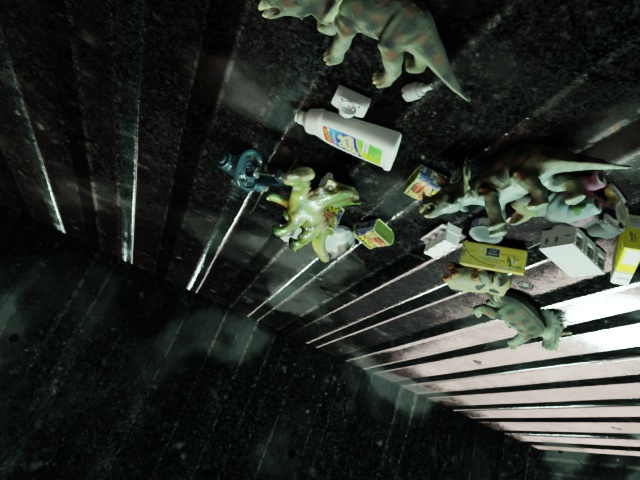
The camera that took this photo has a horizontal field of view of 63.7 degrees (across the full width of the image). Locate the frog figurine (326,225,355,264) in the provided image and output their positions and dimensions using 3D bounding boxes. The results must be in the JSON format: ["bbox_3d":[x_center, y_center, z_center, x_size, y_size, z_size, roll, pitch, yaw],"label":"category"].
[{"bbox_3d":[0.032,-0.020,1.661,0.124,0.136,0.159,-40,94,-17],"label":"frog figurine"}]

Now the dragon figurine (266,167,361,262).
[{"bbox_3d":[0.004,-0.073,1.444,0.404,0.241,0.125,41,34,-46],"label":"dragon figurine"}]
